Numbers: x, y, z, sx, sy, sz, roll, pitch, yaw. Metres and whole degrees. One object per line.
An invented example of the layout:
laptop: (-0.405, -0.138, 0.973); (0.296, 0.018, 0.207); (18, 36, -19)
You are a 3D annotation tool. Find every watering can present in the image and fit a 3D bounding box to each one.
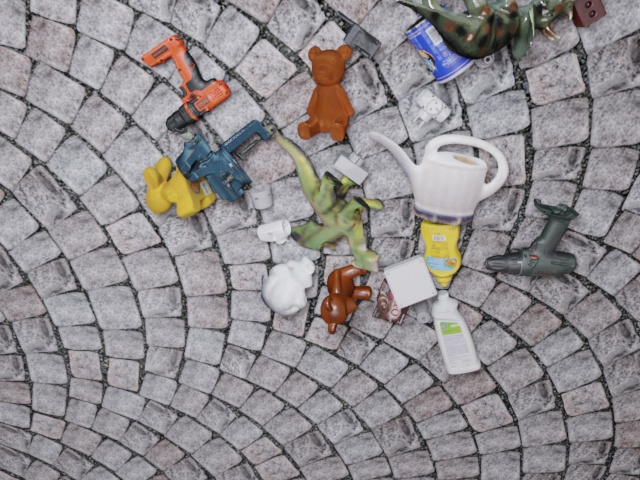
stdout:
watering can: (0.275, -0.151, 1.248); (0.347, 0.106, 0.220); (7, 115, -1)

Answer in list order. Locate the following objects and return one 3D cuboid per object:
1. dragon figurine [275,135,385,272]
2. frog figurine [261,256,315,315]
dragon figurine: (0.004, -0.066, 1.311); (0.410, 0.124, 0.238); (37, 119, -3)
frog figurine: (-0.076, 0.122, 1.379); (0.157, 0.124, 0.137); (-31, 90, 27)
